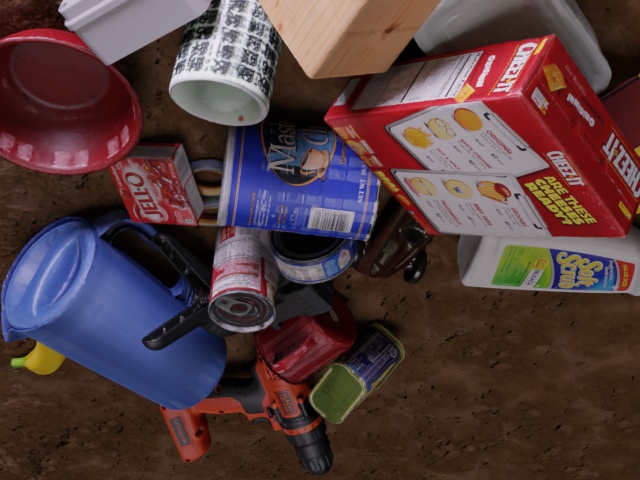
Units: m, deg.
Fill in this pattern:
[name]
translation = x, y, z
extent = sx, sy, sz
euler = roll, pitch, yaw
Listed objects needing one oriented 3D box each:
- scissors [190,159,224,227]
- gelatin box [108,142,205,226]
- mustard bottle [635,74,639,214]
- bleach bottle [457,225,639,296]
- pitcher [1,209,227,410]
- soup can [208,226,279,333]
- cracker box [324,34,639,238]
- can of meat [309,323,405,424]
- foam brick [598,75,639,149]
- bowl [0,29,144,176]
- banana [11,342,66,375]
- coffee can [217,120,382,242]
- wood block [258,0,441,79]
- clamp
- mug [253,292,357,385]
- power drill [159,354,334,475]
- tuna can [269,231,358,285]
[scissors]
translation = -0.049, -0.059, 1.051
extent = 0.202, 0.016, 0.096
euler = -16, 137, 19
[gelatin box]
translation = -0.159, -0.053, 1.035
extent = 0.073, 0.030, 0.089
euler = 4, 137, 18
[mustard bottle]
translation = 0.311, -0.088, 0.974
extent = 0.096, 0.058, 0.192
euler = 2, 141, -12
[bleach bottle]
translation = 0.273, 0.011, 1.090
extent = 0.250, 0.068, 0.103
euler = 5, 139, -8
[pitcher]
translation = -0.204, 0.082, 1.148
extent = 0.149, 0.145, 0.242
euler = -12, 143, 33
[soup can]
translation = -0.077, 0.034, 1.094
extent = 0.068, 0.102, 0.068
euler = 1, 140, 0
[cracker box]
translation = 0.133, -0.077, 0.866
extent = 0.214, 0.072, 0.164
euler = 0, 142, 50
[can of meat]
translation = 0.041, 0.157, 1.237
extent = 0.057, 0.083, 0.102
euler = 42, 136, 9
[foam brick]
translation = 0.240, -0.094, 0.903
extent = 0.051, 0.078, 0.053
euler = 60, 157, -2
[bowl]
translation = -0.233, -0.131, 0.940
extent = 0.162, 0.055, 0.162
euler = 1, 140, 1
[banana]
translation = -0.324, 0.106, 1.236
extent = 0.069, 0.037, 0.198
euler = 8, 139, -10
[coffee can]
translation = -0.020, -0.057, 0.986
extent = 0.140, 0.103, 0.103
euler = 6, 139, -6
[wood block]
translation = 0.051, -0.221, 0.777
extent = 0.090, 0.090, 0.206
euler = -13, 154, -42
[clamp]
translation = -0.123, 0.070, 1.127
extent = 0.039, 0.120, 0.171
euler = 5, 166, 43
[mug]
translation = -0.018, 0.107, 1.175
extent = 0.082, 0.117, 0.093
euler = -37, 96, 30
[power drill]
translation = -0.088, 0.220, 1.308
extent = 0.188, 0.057, 0.184
euler = -14, 109, 17
[tuna can]
translation = -0.007, 0.001, 1.067
extent = 0.086, 0.086, 0.034
euler = -7, 137, 10
